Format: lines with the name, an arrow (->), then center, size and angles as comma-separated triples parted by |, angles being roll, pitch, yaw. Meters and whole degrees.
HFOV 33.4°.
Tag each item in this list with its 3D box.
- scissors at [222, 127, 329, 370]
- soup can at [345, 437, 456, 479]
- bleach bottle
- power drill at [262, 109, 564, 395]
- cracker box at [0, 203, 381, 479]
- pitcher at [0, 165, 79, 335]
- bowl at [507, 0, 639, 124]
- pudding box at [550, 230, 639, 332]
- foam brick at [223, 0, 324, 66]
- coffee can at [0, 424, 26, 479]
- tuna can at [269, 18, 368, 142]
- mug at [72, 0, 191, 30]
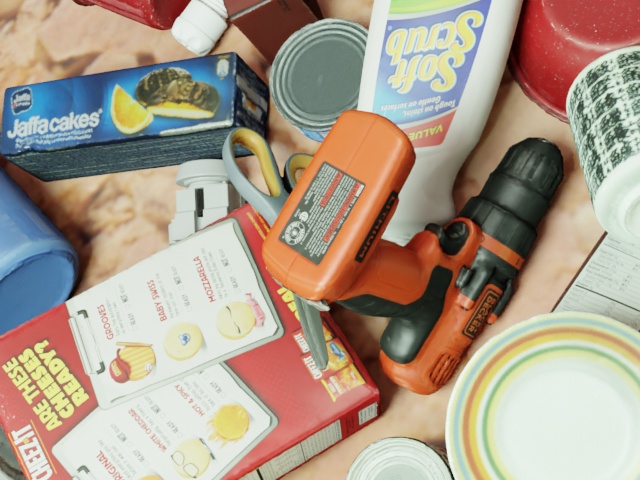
scissors -> -0.005, 0.001, 0.703 | 0.016, 0.096, 0.202 | -54, 51, 35
soup can -> 0.060, 0.155, 0.635 | 0.069, 0.102, 0.068 | -6, 73, 20
bleach bottle -> 0.078, -0.105, 0.702 | 0.103, 0.068, 0.251 | 11, 96, 14
power drill -> 0.064, -0.005, 0.633 | 0.057, 0.187, 0.184 | 30, 90, 41
cracker box -> -0.091, 0.096, 0.696 | 0.213, 0.072, 0.164 | -30, 65, -10
pitcher -> -0.306, -0.022, 0.810 | 0.243, 0.145, 0.149 | 40, 89, 23
bowl -> 0.194, -0.155, 0.695 | 0.162, 0.055, 0.162 | -6, 73, 20
pudding box -> 0.189, 0.046, 0.626 | 0.090, 0.039, 0.113 | 26, 55, 26
foam brick -> -0.035, -0.174, 0.778 | 0.053, 0.078, 0.051 | -24, 67, 12
coffee can -> -0.274, 0.143, 0.769 | 0.140, 0.102, 0.103 | -18, 70, 16
tuna can -> 0.009, -0.113, 0.768 | 0.086, 0.033, 0.086 | -6, 73, 20
mug -> -0.134, -0.220, 0.832 | 0.082, 0.093, 0.117 | 26, 49, 20
